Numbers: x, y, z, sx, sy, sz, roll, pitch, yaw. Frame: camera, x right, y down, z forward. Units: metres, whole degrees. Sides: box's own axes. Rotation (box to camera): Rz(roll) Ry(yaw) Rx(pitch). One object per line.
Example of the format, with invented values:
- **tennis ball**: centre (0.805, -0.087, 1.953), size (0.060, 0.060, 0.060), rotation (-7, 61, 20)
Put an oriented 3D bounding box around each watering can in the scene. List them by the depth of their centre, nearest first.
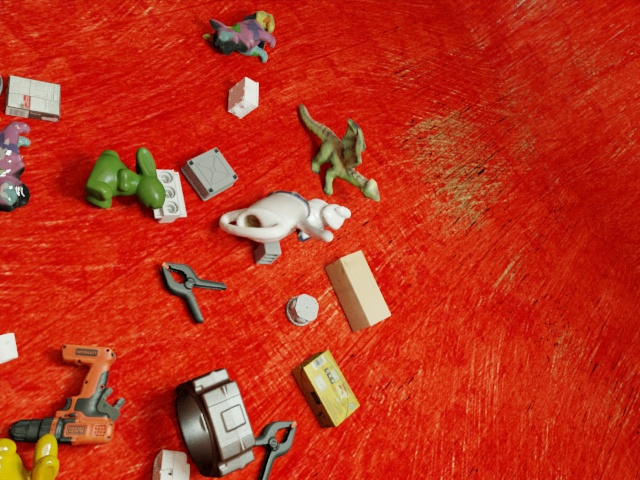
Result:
- **watering can**: centre (-0.092, -0.051, 1.346), size (0.228, 0.348, 0.102), rotation (-42, 133, -56)

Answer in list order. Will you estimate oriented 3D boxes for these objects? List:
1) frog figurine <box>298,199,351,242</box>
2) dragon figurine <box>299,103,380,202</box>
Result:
- **frog figurine**: centre (0.005, -0.075, 1.488), size (0.138, 0.157, 0.124), rotation (-6, 72, -37)
- **dragon figurine**: centre (0.065, -0.289, 1.588), size (0.123, 0.239, 0.412), rotation (-23, 85, -35)
